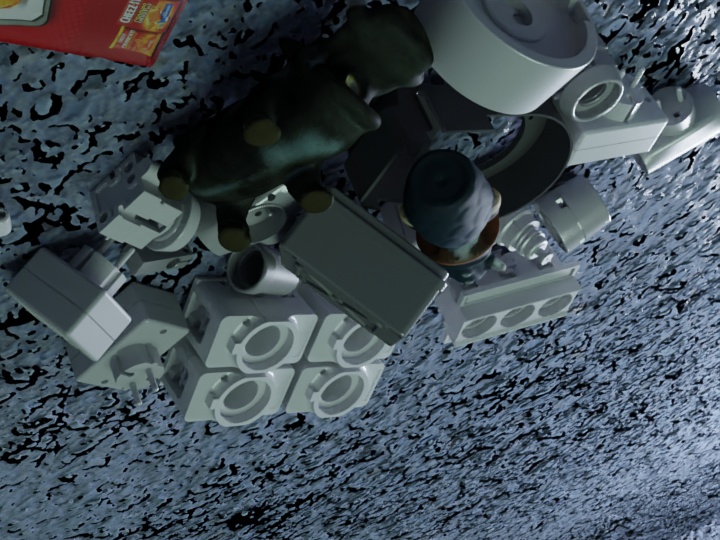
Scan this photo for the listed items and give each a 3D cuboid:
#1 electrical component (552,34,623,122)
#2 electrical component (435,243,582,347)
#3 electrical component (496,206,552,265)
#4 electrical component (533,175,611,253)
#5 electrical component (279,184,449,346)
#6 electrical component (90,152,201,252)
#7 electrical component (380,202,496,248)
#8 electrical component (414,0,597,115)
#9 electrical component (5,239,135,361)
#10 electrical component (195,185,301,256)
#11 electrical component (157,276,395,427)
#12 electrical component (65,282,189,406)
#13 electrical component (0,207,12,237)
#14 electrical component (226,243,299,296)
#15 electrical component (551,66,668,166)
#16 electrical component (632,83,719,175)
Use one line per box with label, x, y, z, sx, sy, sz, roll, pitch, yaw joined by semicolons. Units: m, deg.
electrical component;0.157;-0.140;0.770;0.066;0.055;0.048;-7;145;-30
electrical component;0.133;0.020;0.995;0.121;0.063;0.078;-14;148;-21
electrical component;0.130;-0.035;0.898;0.040;0.078;0.040;-33;154;-18
electrical component;0.185;-0.050;0.937;0.047;0.055;0.055;-33;150;3
electrical component;0.000;0.000;0.766;0.056;0.109;0.108;-53;178;-8
electrical component;-0.139;-0.041;0.707;0.066;0.048;0.055;-39;141;21
electrical component;0.052;-0.027;0.876;0.083;0.047;0.076;3;152;-41
electrical component;0.083;-0.144;0.659;0.108;0.108;0.060;-2;149;-36
electrical component;-0.186;0.009;0.735;0.076;0.066;0.047;-52;154;-15
electrical component;-0.070;-0.042;0.759;0.077;0.044;0.079;-32;151;10
electrical component;-0.059;0.066;0.893;0.186;0.060;0.105;1;124;-39
electrical component;-0.172;0.066;0.817;0.083;0.075;0.047;-39;148;21
electrical component;-0.243;-0.033;0.637;0.066;0.048;0.055;-15;156;-20
electrical component;-0.074;0.000;0.829;0.040;0.040;0.046;-40;153;22
electrical component;0.195;-0.127;0.828;0.083;0.047;0.075;-12;147;-24
electrical component;0.257;-0.125;0.885;0.077;0.043;0.079;-31;150;7
